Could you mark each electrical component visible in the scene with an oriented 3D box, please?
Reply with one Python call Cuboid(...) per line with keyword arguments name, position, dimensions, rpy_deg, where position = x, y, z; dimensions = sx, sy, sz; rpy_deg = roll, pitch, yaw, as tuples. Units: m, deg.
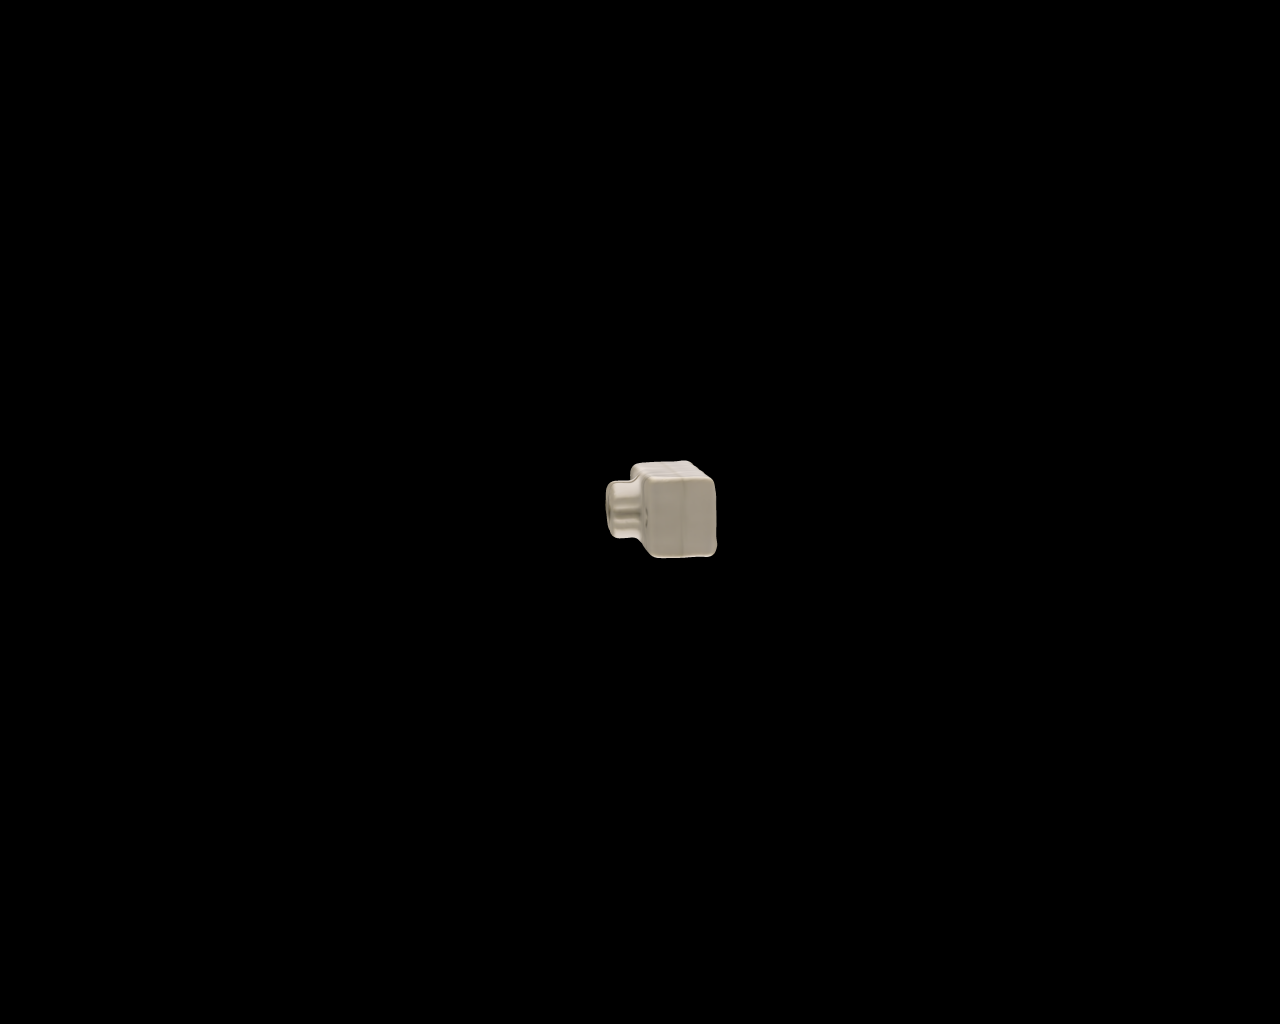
Cuboid(name="electrical component", position=(0.001, -0.003, 0.650), dimensions=(0.076, 0.047, 0.083), rpy_deg=(-1, 9, -7))
